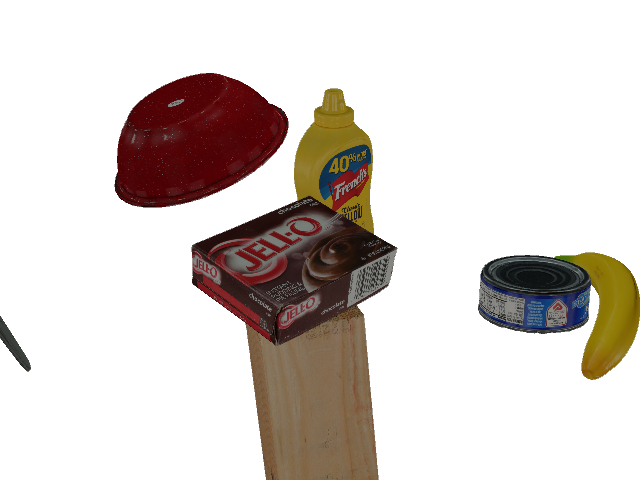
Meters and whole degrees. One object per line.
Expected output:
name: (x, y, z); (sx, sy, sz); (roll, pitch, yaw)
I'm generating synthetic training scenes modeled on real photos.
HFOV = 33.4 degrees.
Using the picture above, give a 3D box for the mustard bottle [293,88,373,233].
mustard bottle: (0.015, -0.064, 1.111); (0.096, 0.192, 0.058); (-22, 32, -39)

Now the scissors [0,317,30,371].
scissors: (-0.345, 0.034, 1.075); (0.016, 0.201, 0.096); (-26, 27, 22)

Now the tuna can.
tuna can: (0.167, 0.040, 0.832); (0.086, 0.034, 0.086); (0, 19, 0)

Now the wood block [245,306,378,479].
wood block: (-0.007, 0.151, 0.936); (0.090, 0.206, 0.091); (-10, 20, -11)

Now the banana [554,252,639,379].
banana: (0.270, 0.062, 1.013); (0.070, 0.037, 0.197); (-28, 23, 18)

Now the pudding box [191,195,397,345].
pudding box: (-0.018, 0.017, 0.731); (0.113, 0.039, 0.090); (-23, 43, -39)

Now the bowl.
bowl: (-0.111, -0.096, 0.908); (0.162, 0.055, 0.162); (-16, 32, 10)
